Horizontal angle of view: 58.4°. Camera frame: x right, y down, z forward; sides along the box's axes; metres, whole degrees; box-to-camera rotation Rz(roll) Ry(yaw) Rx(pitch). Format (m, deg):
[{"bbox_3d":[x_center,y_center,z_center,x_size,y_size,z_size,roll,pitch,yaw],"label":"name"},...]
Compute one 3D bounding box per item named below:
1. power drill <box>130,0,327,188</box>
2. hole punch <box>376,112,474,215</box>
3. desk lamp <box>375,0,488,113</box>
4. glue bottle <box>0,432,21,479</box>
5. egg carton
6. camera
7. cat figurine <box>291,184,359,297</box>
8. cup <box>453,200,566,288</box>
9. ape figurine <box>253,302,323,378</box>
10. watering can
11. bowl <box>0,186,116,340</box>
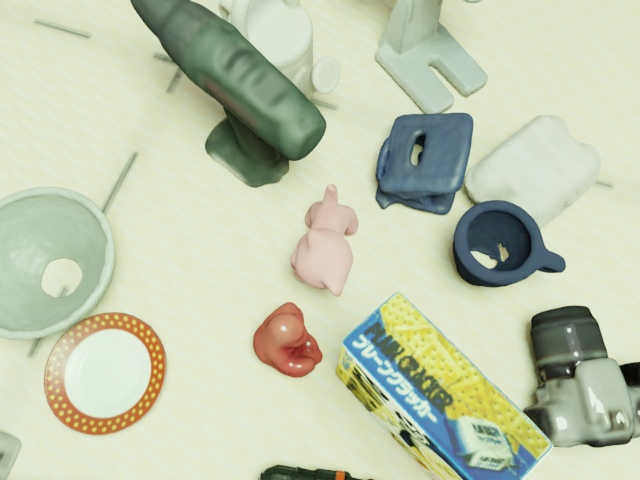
[{"bbox_3d":[-0.093,-0.149,0.618,0.229,0.208,0.076,37,75,12],"label":"power drill"},{"bbox_3d":[0.118,-0.092,0.661,0.101,0.091,0.109,13,71,5],"label":"hole punch"},{"bbox_3d":[0.125,-0.290,0.665,0.118,0.213,0.203,-35,74,-11],"label":"desk lamp"},{"bbox_3d":[-0.337,0.209,0.510,0.037,0.173,0.078,20,72,7],"label":"glue bottle"},{"bbox_3d":[0.248,-0.075,0.667,0.150,0.069,0.107,-39,75,-12],"label":"egg carton"},{"bbox_3d":[0.278,0.134,0.578,0.143,0.101,0.137,-7,71,-2],"label":"camera"},{"bbox_3d":[0.006,0.002,0.613,0.067,0.118,0.128,8,71,3],"label":"cat figurine"},{"bbox_3d":[0.195,0.019,0.621,0.117,0.095,0.092,19,72,6],"label":"cup"},{"bbox_3d":[-0.034,0.100,0.593,0.076,0.092,0.078,5,71,2],"label":"ape figurine"},{"bbox_3d":[-0.050,-0.227,0.653,0.172,0.194,0.101,20,72,7],"label":"watering can"},{"bbox_3d":[-0.296,0.030,0.625,0.167,0.075,0.167,0,71,0],"label":"bowl"}]
